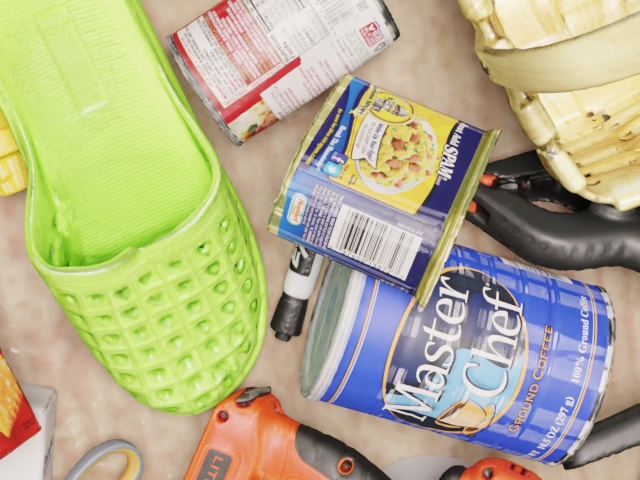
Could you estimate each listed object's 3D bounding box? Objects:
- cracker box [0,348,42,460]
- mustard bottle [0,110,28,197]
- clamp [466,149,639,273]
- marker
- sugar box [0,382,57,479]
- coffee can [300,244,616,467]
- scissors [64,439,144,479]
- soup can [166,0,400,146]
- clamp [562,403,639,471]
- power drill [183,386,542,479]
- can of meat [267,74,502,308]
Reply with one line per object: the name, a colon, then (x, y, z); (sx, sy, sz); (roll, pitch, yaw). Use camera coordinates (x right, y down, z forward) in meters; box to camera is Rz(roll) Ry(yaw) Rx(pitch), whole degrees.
cracker box: (-0.264, 0.042, 0.540); (0.164, 0.072, 0.214); (-26, 91, 17)
mustard bottle: (-0.194, -0.113, 0.544); (0.096, 0.058, 0.191); (-19, 104, 4)
clamp: (0.163, -0.019, 0.578); (0.171, 0.120, 0.039); (18, 133, 9)
marker: (-0.004, 0.001, 0.599); (0.020, 0.020, 0.121); (16, 103, -6)
sugar box: (-0.206, 0.169, 0.619); (0.093, 0.048, 0.176); (6, 100, -4)
coffee can: (0.071, 0.054, 0.573); (0.140, 0.103, 0.103); (17, 102, -7)
scissors: (-0.146, 0.210, 0.610); (0.096, 0.016, 0.202); (31, 85, -35)
soup can: (-0.019, -0.104, 0.549); (0.102, 0.068, 0.068); (-33, 103, 5)
clamp: (0.254, 0.089, 0.569); (0.164, 0.036, 0.210); (39, 83, 7)
power drill: (0.010, 0.177, 0.578); (0.188, 0.057, 0.184); (23, 94, 13)
can of meat: (0.032, -0.028, 0.518); (0.084, 0.102, 0.057); (24, 134, 6)
